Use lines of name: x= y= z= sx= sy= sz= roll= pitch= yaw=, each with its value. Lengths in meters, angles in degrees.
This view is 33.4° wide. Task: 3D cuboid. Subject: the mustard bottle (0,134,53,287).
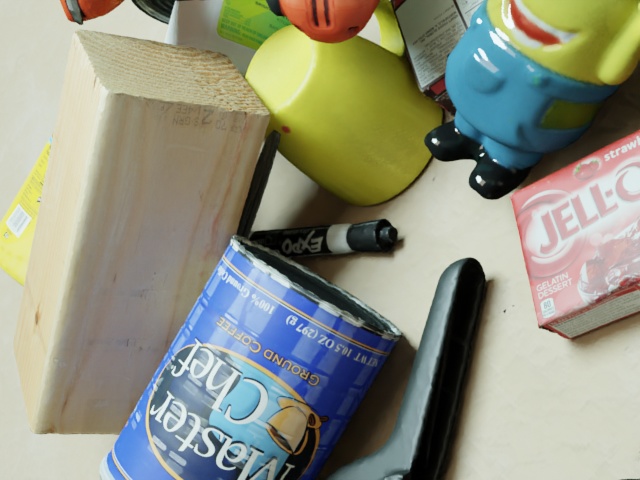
mustard bottle: x=-0.171 y=-0.057 z=0.786 sx=0.191 sy=0.058 sz=0.096 roll=-60 pitch=36 yaw=4

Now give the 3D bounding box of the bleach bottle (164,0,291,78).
bleach bottle: x=-0.038 y=-0.200 z=0.694 sx=0.068 sy=0.102 sz=0.251 roll=-17 pitch=59 yaw=53

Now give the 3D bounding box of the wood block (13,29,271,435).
wood block: x=-0.107 y=0.000 z=0.597 sx=0.091 sy=0.090 sz=0.206 roll=56 pitch=134 yaw=52

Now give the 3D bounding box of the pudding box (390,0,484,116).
pudding box: x=0.086 y=-0.138 z=0.593 sx=0.090 sy=0.039 sz=0.113 roll=-33 pitch=52 yaw=27

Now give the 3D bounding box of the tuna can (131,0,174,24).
tuna can: x=-0.091 y=-0.179 z=0.749 sx=0.086 sy=0.086 sz=0.034 roll=-3 pitch=71 yaw=43

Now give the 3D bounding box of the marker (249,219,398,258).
marker: x=-0.004 y=0.001 z=0.627 sx=0.121 sy=0.020 sz=0.020 roll=-5 pitch=68 yaw=42

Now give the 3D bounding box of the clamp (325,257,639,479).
clamp: x=0.045 y=0.118 z=0.510 sx=0.210 sy=0.036 sz=0.165 roll=-44 pitch=44 yaw=18

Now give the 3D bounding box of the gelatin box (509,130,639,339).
gelatin box: x=0.135 y=-0.004 z=0.487 sx=0.089 sy=0.030 sz=0.073 roll=-27 pitch=54 yaw=32

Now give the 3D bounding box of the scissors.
scissors: x=-0.065 y=0.020 z=0.631 sx=0.096 sy=0.016 sz=0.202 roll=41 pitch=121 yaw=57

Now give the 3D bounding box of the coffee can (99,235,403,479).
coffee can: x=-0.036 y=0.083 z=0.556 sx=0.103 sy=0.102 sz=0.140 roll=34 pitch=95 yaw=47

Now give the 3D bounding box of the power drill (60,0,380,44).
power drill: x=-0.040 y=-0.169 z=0.586 sx=0.188 sy=0.057 sz=0.184 roll=3 pitch=37 yaw=17
